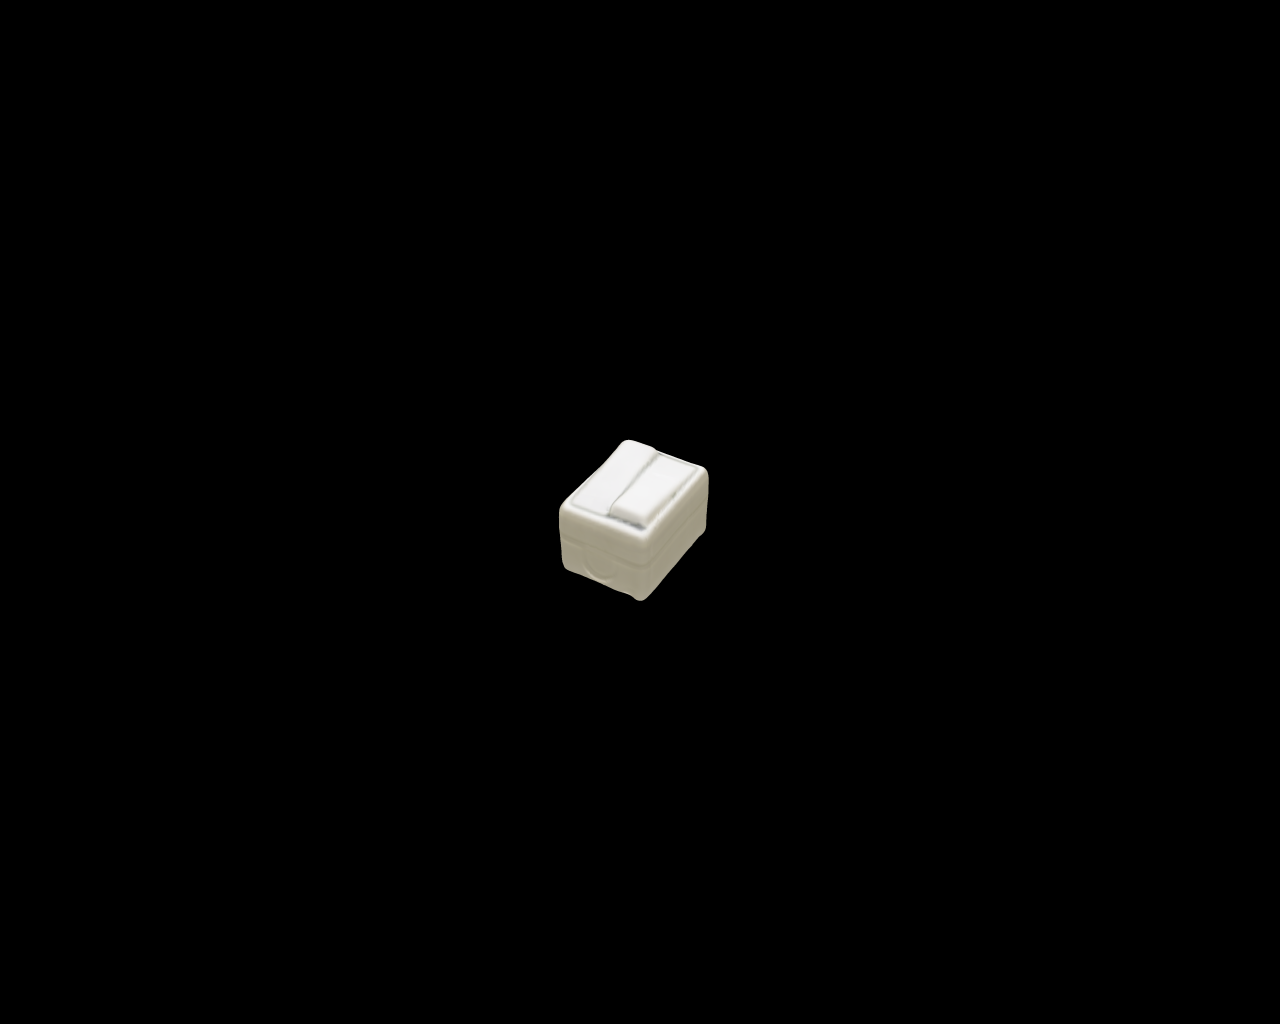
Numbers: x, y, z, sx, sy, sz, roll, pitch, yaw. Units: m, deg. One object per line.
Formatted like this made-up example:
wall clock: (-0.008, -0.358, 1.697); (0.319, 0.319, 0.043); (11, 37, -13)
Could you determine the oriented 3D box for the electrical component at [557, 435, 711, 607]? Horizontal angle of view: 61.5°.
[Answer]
electrical component: (0.001, -0.003, 0.650); (0.062, 0.061, 0.096); (22, 45, 23)
